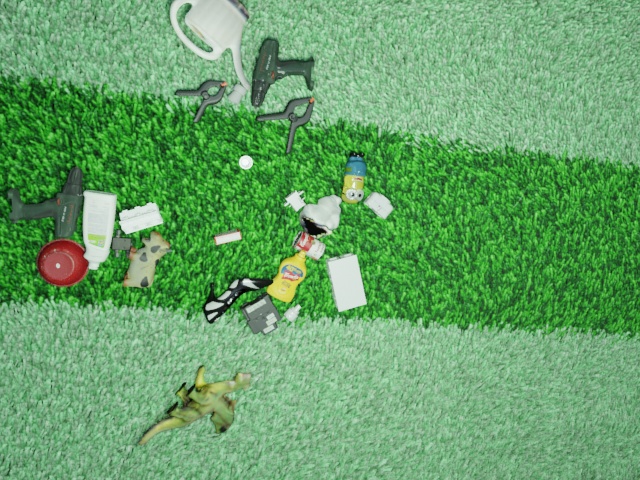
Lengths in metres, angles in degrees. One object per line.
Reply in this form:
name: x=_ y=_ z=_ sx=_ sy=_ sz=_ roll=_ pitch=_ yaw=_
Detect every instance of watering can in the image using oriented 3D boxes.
watering can: x=-0.310 y=-0.670 z=1.667 sx=0.344 sy=0.225 sz=0.105 roll=38 pitch=-2 yaw=-23

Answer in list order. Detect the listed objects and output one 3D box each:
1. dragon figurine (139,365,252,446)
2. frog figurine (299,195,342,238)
dragon figurine: x=-0.402 y=0.598 z=1.789 sx=0.240 sy=0.411 sz=0.123 roll=44 pitch=-3 yaw=-22
frog figurine: x=0.006 y=-0.091 z=1.811 sx=0.137 sy=0.163 sz=0.120 roll=19 pitch=-38 yaw=7
